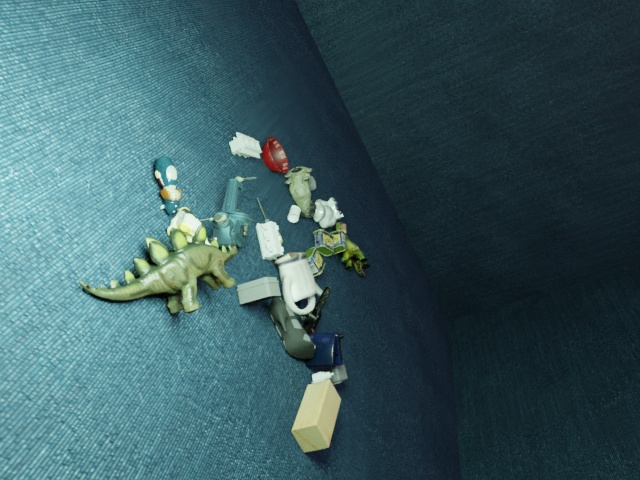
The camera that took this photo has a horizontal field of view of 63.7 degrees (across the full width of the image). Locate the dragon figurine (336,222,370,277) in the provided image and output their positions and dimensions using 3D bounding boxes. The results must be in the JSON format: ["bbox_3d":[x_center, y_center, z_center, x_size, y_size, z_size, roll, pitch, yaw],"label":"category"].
[{"bbox_3d":[0.146,0.029,2.518,0.403,0.122,0.247,63,8,-66],"label":"dragon figurine"}]

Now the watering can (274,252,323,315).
[{"bbox_3d":[-0.062,0.148,1.859,0.349,0.103,0.225,-10,83,-70],"label":"watering can"}]

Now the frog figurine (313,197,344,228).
[{"bbox_3d":[0.007,-0.118,2.338,0.161,0.122,0.137,-18,97,-34],"label":"frog figurine"}]
